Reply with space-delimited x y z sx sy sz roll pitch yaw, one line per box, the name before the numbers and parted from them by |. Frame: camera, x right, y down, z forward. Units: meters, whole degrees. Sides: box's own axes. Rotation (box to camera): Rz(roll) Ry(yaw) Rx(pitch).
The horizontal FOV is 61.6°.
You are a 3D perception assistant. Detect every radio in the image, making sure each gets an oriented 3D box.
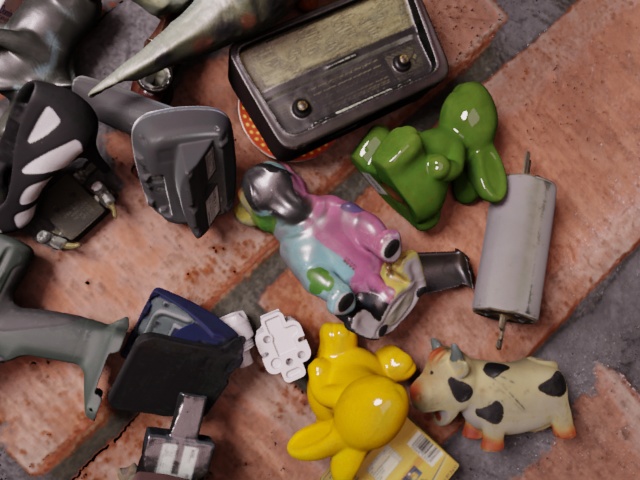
radio | 0.022 -0.191 0.613 0.230 0.073 0.131 -27 93 -10

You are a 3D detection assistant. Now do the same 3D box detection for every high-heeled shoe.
high-heeled shoe | -0.329 -0.077 0.529 0.249 0.145 0.086 -17 67 3

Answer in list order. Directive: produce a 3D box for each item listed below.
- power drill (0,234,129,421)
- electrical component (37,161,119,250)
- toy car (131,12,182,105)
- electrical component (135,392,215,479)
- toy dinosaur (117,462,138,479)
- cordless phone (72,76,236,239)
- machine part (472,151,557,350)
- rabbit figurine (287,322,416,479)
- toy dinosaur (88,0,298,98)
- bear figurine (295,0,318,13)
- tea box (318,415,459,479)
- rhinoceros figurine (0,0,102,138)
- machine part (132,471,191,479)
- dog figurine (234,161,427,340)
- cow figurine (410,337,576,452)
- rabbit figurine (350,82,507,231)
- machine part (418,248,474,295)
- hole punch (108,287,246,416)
power drill | -0.321 0.122 0.557 0.207 0.086 0.232 21 73 -11
electrical component | -0.274 -0.035 0.603 0.102 0.045 0.078 -38 95 -7
toy car | -0.163 -0.238 0.600 0.053 0.089 0.202 20 88 -12
electrical component | -0.151 0.220 0.564 0.075 0.048 0.119 12 76 -17
toy dinosaur | -0.157 0.471 0.579 0.199 0.105 0.471 -8 89 -8
cordless phone | -0.186 -0.095 0.587 0.184 0.146 0.089 24 55 12
machine part | 0.235 0.011 0.646 0.079 0.079 0.243 14 77 -8
rabbit figurine | 0.034 0.174 0.579 0.122 0.173 0.162 38 80 -10
toy dinosaur | -0.060 -0.288 0.518 0.192 0.131 0.404 22 108 -26
bear figurine | -0.056 -0.362 0.601 0.120 0.132 0.195 -20 85 -35
tea box | 0.068 0.288 0.633 0.098 0.068 0.169 45 85 -5
rhinoceros figurine | -0.306 -0.197 0.579 0.112 0.073 0.190 28 87 -42
machine part | -0.141 0.333 0.495 0.201 0.087 0.201 21 88 -18
dog figurine | -0.001 -0.002 0.605 0.108 0.191 0.219 -49 53 -3
cow figurine | 0.203 0.179 0.646 0.195 0.085 0.127 -3 87 -11
rabbit figurine | 0.150 -0.102 0.626 0.170 0.121 0.159 -44 102 -4
machine part | 0.120 0.038 0.661 0.139 0.039 0.084 -2 84 -6
hole punch | -0.157 0.126 0.589 0.115 0.092 0.142 22 112 -26
